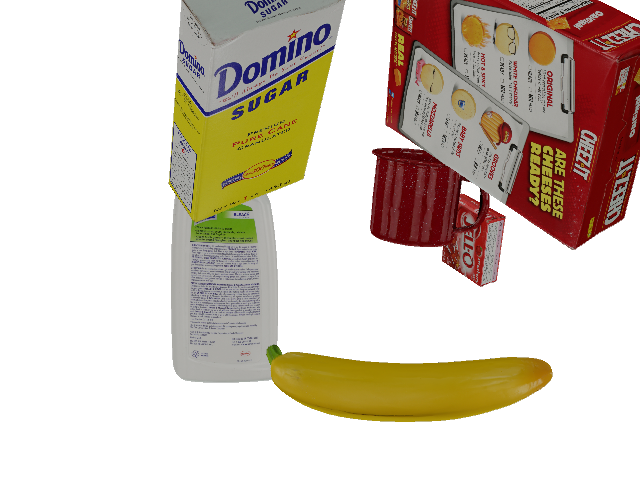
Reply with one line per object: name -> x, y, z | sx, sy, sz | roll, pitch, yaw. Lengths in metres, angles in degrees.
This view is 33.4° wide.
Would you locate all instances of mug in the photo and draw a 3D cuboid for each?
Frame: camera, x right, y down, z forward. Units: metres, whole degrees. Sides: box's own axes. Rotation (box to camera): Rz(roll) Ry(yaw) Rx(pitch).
mug -> 0.102, -0.039, 1.013 | 0.117, 0.081, 0.093 | 9, 12, 17

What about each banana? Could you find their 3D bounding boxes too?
banana -> 0.048, 0.090, 0.695 | 0.198, 0.037, 0.069 | 4, 32, 16

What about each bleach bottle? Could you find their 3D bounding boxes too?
bleach bottle -> -0.078, -0.001, 0.930 | 0.102, 0.251, 0.068 | 0, 21, -12

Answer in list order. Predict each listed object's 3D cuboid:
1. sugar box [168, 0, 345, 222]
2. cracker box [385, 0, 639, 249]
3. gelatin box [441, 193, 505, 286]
sugar box -> -0.045, -0.090, 0.681 | 0.093, 0.048, 0.176 | -25, -24, -24
cracker box -> 0.147, -0.120, 0.817 | 0.072, 0.164, 0.214 | -28, 48, -30
gelatin box -> 0.179, -0.001, 1.260 | 0.030, 0.089, 0.073 | -15, 32, -30
